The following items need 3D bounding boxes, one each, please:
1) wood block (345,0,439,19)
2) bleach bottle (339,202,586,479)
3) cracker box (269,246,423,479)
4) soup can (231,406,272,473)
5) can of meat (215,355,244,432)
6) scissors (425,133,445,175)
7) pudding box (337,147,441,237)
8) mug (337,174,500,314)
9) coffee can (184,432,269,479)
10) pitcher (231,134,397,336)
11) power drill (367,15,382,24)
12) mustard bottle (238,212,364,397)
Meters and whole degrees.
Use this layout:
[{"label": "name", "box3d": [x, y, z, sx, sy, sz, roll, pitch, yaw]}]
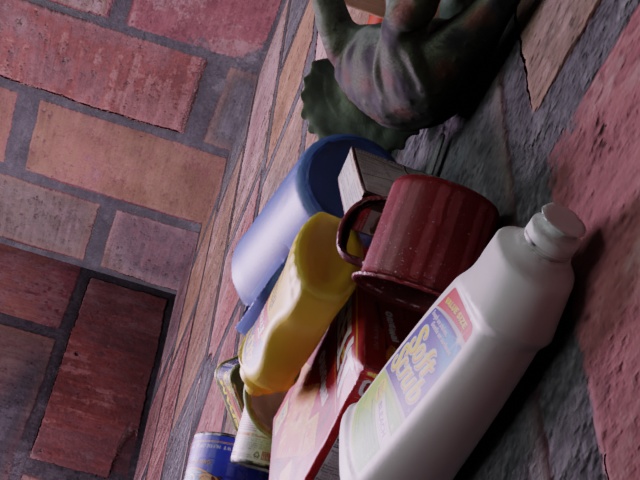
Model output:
[{"label": "wood block", "box3d": [0.045, -0.304, 1.115, 0.091, 0.206, 0.090, 119, 165, -51]}, {"label": "bleach bottle", "box3d": [0.089, 0.073, 0.674, 0.102, 0.068, 0.251, -87, 20, -51]}, {"label": "cracker box", "box3d": [0.022, 0.137, 0.892, 0.164, 0.072, 0.214, -89, 20, -57]}, {"label": "soup can", "box3d": [-0.057, 0.208, 1.203, 0.069, 0.068, 0.102, 140, 146, -72]}, {"label": "can of meat", "box3d": [-0.084, 0.193, 1.313, 0.102, 0.057, 0.084, 70, 164, -1]}, {"label": "scissors", "box3d": [0.074, 0.002, 0.995, 0.096, 0.016, 0.202, 170, 117, -79]}, {"label": "pudding box", "box3d": [0.065, -0.032, 0.891, 0.113, 0.090, 0.039, -99, 28, -67]}, {"label": "mug", "box3d": [0.069, 0.002, 0.770, 0.081, 0.117, 0.093, -70, -25, -12]}, {"label": "coffee can", "box3d": [-0.115, 0.308, 1.250, 0.103, 0.102, 0.140, 128, 157, -64]}, {"label": "pitcher", "box3d": [-0.007, 0.001, 1.068, 0.243, 0.144, 0.149, 125, 139, -63]}, {"label": "power drill", "box3d": [0.067, -0.236, 1.283, 0.184, 0.057, 0.188, -83, 15, -59]}, {"label": "mustard bottle", "box3d": [-0.025, 0.071, 0.893, 0.096, 0.058, 0.192, -80, 13, -46]}]
